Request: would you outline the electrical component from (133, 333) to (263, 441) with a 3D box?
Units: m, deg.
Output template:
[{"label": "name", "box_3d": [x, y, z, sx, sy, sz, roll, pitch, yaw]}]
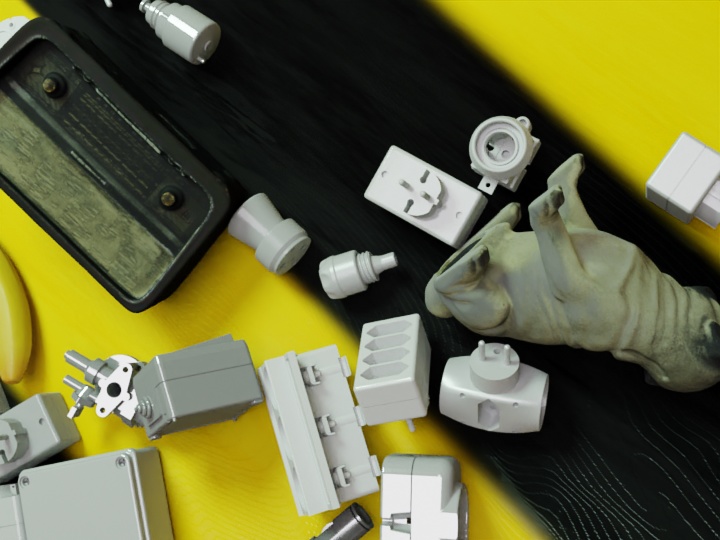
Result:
[{"label": "electrical component", "box_3d": [-0.136, 0.092, 0.854, 0.062, 0.096, 0.061, -39, 65, 52]}]

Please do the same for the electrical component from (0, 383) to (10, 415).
[{"label": "electrical component", "box_3d": [-0.357, 0.099, 0.943, 0.056, 0.050, 0.089, -26, 80, 11]}]

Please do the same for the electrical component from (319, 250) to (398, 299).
[{"label": "electrical component", "box_3d": [0.000, 0.000, 0.865, 0.061, 0.035, 0.035, -17, 81, 11]}]

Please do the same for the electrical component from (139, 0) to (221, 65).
[{"label": "electrical component", "box_3d": [-0.155, -0.208, 0.919, 0.078, 0.040, 0.040, 34, 95, 15]}]

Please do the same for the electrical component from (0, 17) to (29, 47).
[{"label": "electrical component", "box_3d": [-0.288, -0.180, 0.946, 0.080, 0.051, 0.080, -1, 85, 15]}]

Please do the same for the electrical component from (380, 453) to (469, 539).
[{"label": "electrical component", "box_3d": [0.050, 0.191, 0.826, 0.059, 0.054, 0.095, 0, 86, 15]}]

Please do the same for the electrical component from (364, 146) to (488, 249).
[{"label": "electrical component", "box_3d": [0.048, -0.058, 0.835, 0.083, 0.076, 0.047, 30, 94, 15]}]

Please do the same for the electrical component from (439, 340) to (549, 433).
[{"label": "electrical component", "box_3d": [0.102, 0.082, 0.813, 0.077, 0.079, 0.043, 8, 45, 15]}]

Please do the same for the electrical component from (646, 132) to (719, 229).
[{"label": "electrical component", "box_3d": [0.254, -0.056, 0.785, 0.077, 0.066, 0.047, 36, 95, 15]}]

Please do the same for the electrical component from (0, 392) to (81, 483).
[{"label": "electrical component", "box_3d": [-0.297, 0.144, 0.910, 0.083, 0.076, 0.047, -30, 79, 11]}]

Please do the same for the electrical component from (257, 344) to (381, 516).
[{"label": "electrical component", "box_3d": [-0.032, 0.124, 0.844, 0.063, 0.079, 0.121, -14, 81, -16]}]

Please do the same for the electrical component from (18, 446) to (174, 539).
[{"label": "electrical component", "box_3d": [-0.218, 0.209, 0.894, 0.109, 0.056, 0.108, -13, 82, 14]}]

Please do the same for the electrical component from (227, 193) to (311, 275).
[{"label": "electrical component", "box_3d": [-0.074, -0.029, 0.881, 0.055, 0.045, 0.045, 42, 97, 13]}]

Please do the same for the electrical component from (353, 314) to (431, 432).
[{"label": "electrical component", "box_3d": [0.032, 0.091, 0.834, 0.047, 0.083, 0.075, -12, 121, 14]}]

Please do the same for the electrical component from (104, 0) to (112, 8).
[{"label": "electrical component", "box_3d": [-0.226, -0.267, 0.940, 0.077, 0.044, 0.079, -29, 79, 11]}]

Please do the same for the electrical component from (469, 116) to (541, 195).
[{"label": "electrical component", "box_3d": [0.111, -0.091, 0.831, 0.048, 0.055, 0.066, 29, 93, 15]}]

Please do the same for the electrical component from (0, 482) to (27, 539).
[{"label": "electrical component", "box_3d": [-0.317, 0.216, 0.923, 0.089, 0.050, 0.055, -12, 84, 14]}]
